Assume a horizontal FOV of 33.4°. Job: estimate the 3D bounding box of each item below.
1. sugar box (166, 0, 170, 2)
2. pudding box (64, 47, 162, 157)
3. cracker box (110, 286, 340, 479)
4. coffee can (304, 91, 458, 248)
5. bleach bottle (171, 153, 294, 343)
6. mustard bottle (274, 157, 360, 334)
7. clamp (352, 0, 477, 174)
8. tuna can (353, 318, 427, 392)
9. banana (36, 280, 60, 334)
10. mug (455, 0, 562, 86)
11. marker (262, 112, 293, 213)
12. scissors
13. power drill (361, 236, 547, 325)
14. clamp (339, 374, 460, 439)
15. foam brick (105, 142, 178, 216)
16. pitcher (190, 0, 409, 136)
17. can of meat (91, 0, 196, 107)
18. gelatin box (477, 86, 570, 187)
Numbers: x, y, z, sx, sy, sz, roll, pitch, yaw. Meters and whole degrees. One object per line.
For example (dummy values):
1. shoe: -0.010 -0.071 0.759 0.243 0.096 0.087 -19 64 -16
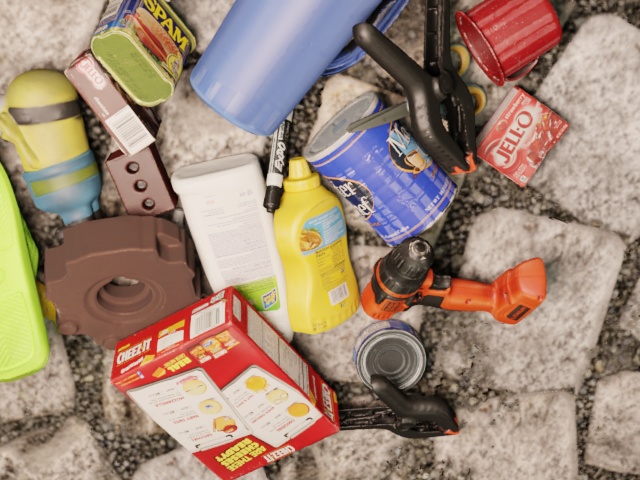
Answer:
1. sugar box: -0.216 -0.325 1.092 0.176 0.048 0.093 24 105 -15
2. pudding box: -0.216 -0.150 1.123 0.039 0.090 0.113 -31 108 8
3. cracker box: -0.103 0.165 1.199 0.164 0.072 0.213 -28 126 19
4. coffee can: 0.066 -0.076 1.162 0.103 0.103 0.140 -42 106 8
5. bleach bottle: -0.089 0.034 1.207 0.102 0.068 0.251 -12 110 0
6. mustard bottle: -0.008 0.001 1.190 0.096 0.058 0.191 -27 114 -44
7. clamp: 0.109 -0.159 1.097 0.036 0.164 0.210 -3 112 43
8. tuna can: 0.083 0.139 1.268 0.086 0.034 0.086 -1 107 -4
9. banana: -0.381 0.058 1.203 0.197 0.037 0.070 14 105 -9
10. mug: 0.207 -0.218 1.144 0.081 0.093 0.117 -32 138 0
11. marker: -0.046 -0.087 1.162 0.020 0.020 0.121 9 74 -8
12. scissors: 0.103 -0.163 1.132 0.201 0.016 0.096 -5 93 -38
13. power drill: 0.150 0.046 1.184 0.187 0.185 0.057 6 69 -10
14. clamp: 0.088 0.210 1.270 0.171 0.039 0.120 25 141 -33
15. foam brick: -0.195 -0.065 1.172 0.053 0.051 0.078 -21 108 2
16. pitcher: -0.019 -0.227 1.104 0.149 0.145 0.243 37 105 -1
17. can of meat: -0.182 -0.200 1.095 0.058 0.084 0.102 -18 130 29
18. gelatin box: 0.224 -0.116 1.201 0.073 0.030 0.089 33 102 -13
